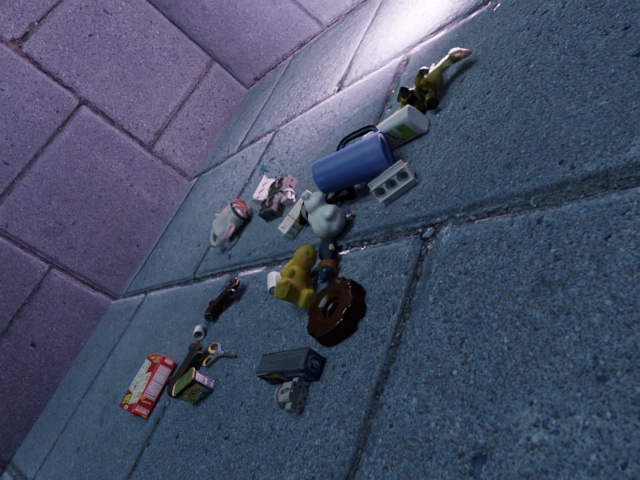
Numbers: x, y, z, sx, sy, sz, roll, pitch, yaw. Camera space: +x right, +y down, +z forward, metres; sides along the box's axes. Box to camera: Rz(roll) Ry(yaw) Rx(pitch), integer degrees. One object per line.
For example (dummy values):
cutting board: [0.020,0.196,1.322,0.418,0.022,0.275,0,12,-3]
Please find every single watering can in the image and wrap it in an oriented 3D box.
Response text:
watering can: [-0.417,-0.098,2.330,0.222,0.103,0.354,-44,26,13]

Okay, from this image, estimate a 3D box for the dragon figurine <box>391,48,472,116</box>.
dragon figurine: [0.321,-0.477,1.683,0.403,0.122,0.248,-38,10,39]

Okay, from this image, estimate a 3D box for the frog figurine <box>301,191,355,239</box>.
frog figurine: [0.005,-0.079,1.562,0.137,0.158,0.124,-1,56,59]
